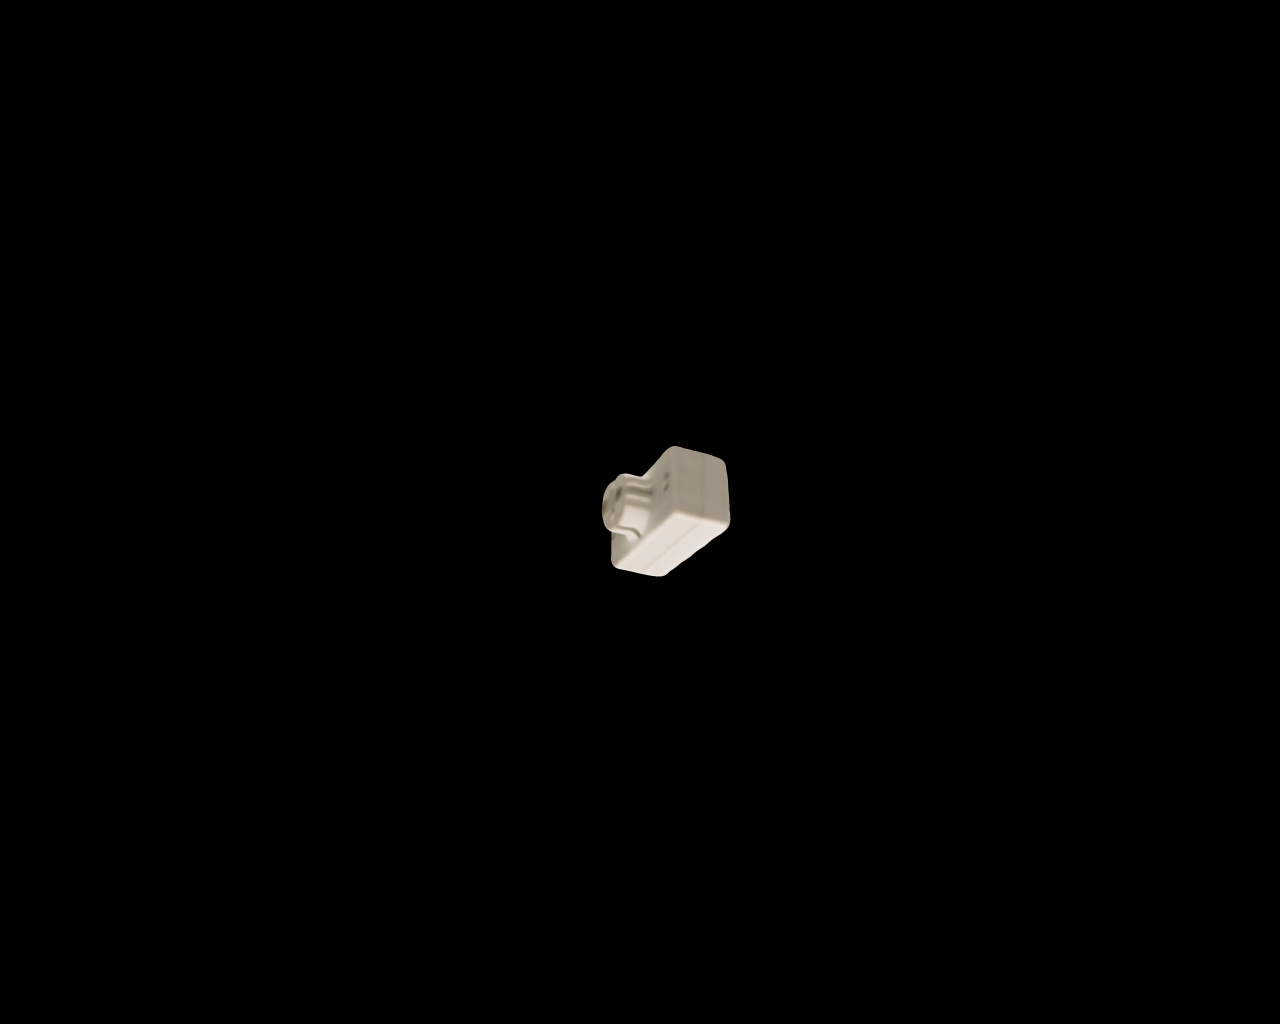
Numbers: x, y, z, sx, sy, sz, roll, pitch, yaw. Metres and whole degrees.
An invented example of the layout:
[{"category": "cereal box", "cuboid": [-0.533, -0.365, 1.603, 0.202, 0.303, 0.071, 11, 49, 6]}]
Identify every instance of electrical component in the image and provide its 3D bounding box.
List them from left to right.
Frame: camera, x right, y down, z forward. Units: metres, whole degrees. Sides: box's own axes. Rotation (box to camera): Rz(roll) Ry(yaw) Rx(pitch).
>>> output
[{"category": "electrical component", "cuboid": [0.001, -0.003, 0.650, 0.076, 0.047, 0.083, 14, -32, -24]}]
